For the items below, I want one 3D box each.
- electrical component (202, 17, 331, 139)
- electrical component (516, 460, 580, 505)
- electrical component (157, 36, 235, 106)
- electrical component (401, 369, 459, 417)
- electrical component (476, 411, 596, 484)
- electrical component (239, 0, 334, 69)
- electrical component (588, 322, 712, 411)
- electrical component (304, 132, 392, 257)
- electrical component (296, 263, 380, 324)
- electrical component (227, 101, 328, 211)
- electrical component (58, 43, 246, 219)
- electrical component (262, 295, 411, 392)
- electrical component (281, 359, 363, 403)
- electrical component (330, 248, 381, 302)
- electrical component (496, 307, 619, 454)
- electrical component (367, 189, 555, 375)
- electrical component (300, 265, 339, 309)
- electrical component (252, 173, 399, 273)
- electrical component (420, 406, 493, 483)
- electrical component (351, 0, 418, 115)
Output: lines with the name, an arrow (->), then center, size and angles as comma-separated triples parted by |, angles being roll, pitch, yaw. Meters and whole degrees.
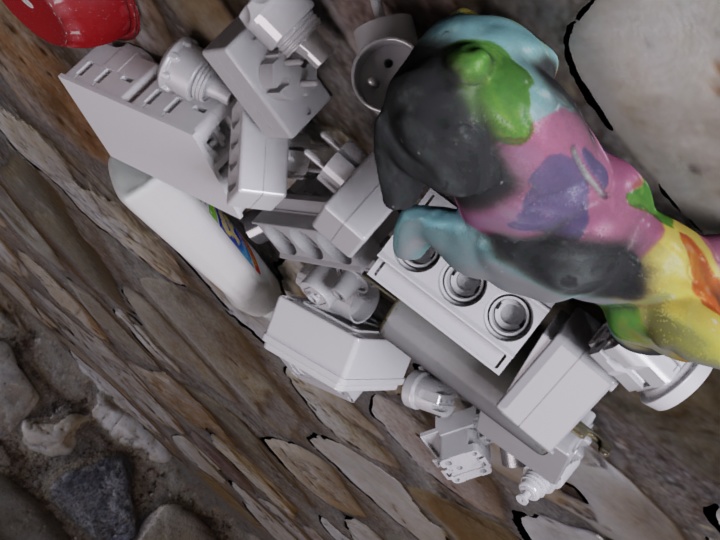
electrical component -> -0.056, -0.139, 0.765 | 0.076, 0.047, 0.083 | 10, 144, 54
electrical component -> 0.171, 0.187, 0.997 | 0.040, 0.078, 0.040 | 30, 142, 26
electrical component -> -0.129, -0.155, 0.867 | 0.062, 0.048, 0.048 | 31, 159, 6
electrical component -> 0.072, 0.127, 1.096 | 0.046, 0.040, 0.040 | 17, 150, 37
electrical component -> 0.155, 0.134, 0.949 | 0.100, 0.048, 0.099 | 34, 159, 17
electrical component -> -0.045, -0.160, 0.709 | 0.062, 0.043, 0.043 | 43, 160, -10
electrical component -> 0.194, 0.055, 0.708 | 0.057, 0.058, 0.078 | 45, 159, -3
electrical component -> -0.005, -0.067, 0.770 | 0.076, 0.083, 0.047 | 41, 160, 0
electrical component -> -0.025, 0.016, 1.032 | 0.081, 0.043, 0.043 | 27, 155, 33
electrical component -> -0.062, -0.091, 0.849 | 0.076, 0.083, 0.047 | 6, 168, -18
electrical component -> -0.170, -0.130, 0.963 | 0.186, 0.060, 0.105 | 26, 155, 35
electrical component -> -0.019, 0.071, 1.050 | 0.109, 0.056, 0.109 | 27, -169, 33
electrical component -> -0.038, 0.089, 1.184 | 0.113, 0.057, 0.078 | 17, 149, 47
electrical component -> 0.000, 0.000, 0.929 | 0.048, 0.062, 0.048 | 35, 159, 16
electrical component -> 0.143, 0.082, 0.784 | 0.061, 0.062, 0.096 | 40, 121, 8
electrical component -> 0.079, 0.008, 0.794 | 0.121, 0.078, 0.063 | 38, -171, 8
electrical component -> -0.023, 0.003, 0.970 | 0.044, 0.065, 0.044 | 35, 158, 16
electrical component -> -0.027, -0.041, 0.890 | 0.121, 0.063, 0.078 | 10, 144, 54
electrical component -> 0.106, 0.176, 1.082 | 0.081, 0.063, 0.042 | -23, 126, 20
electrical component -> 0.019, -0.128, 0.646 | 0.077, 0.043, 0.079 | -1, -104, -78
